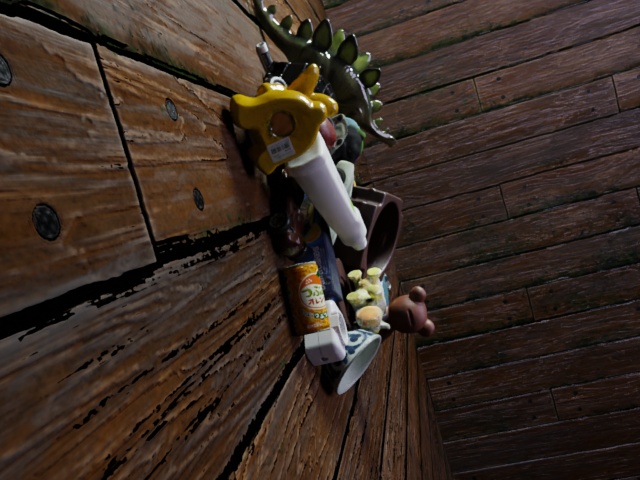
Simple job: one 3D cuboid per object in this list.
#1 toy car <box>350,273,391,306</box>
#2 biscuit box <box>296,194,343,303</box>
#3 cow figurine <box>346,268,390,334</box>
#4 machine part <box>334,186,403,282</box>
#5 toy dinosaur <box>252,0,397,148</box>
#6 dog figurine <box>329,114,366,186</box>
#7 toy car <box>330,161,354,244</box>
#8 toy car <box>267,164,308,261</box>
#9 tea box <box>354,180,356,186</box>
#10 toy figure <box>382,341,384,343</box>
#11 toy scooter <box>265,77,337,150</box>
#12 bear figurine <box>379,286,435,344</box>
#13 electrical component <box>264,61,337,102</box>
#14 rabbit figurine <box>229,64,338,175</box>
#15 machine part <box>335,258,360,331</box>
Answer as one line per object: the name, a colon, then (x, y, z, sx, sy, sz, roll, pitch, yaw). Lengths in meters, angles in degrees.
toy car: (0.102, 0.133, 1.271, 0.102, 0.109, 0.162, 46, 37, -39)
biscuit box: (-0.010, 0.016, 0.949, 0.062, 0.059, 0.203, 55, 22, -62)
cow figurine: (0.093, 0.131, 1.010, 0.167, 0.068, 0.098, -82, 158, -61)
machine part: (0.102, -0.009, 1.172, 0.201, 0.087, 0.201, 8, 99, -64)
toy dinosaur: (0.005, -0.366, 1.179, 0.471, 0.198, 0.105, 36, 13, -17)
dog figurine: (0.046, -0.153, 1.179, 0.219, 0.191, 0.108, 35, 32, -49)
toy car: (0.022, -0.057, 1.050, 0.073, 0.056, 0.201, 71, 36, -78)
toy car: (-0.050, -0.059, 0.880, 0.089, 0.053, 0.202, 59, 21, -46)
tea box: (0.059, -0.173, 1.515, 0.098, 0.068, 0.169, -68, 140, -71)
toy figure: (0.127, 0.186, 1.352, 0.180, 0.082, 0.089, -80, 155, -60)
toy scooter: (-0.041, -0.211, 0.994, 0.183, 0.075, 0.135, 38, 33, -27)
bear figurine: (0.139, 0.159, 1.148, 0.132, 0.196, 0.120, -50, 121, -78)
electrical component: (-0.034, -0.290, 1.074, 0.058, 0.115, 0.134, -63, 152, -19)
rabbit figurine: (-0.061, -0.201, 0.823, 0.121, 0.162, 0.173, 56, 1, -26)
machine part: (0.029, 0.115, 1.027, 0.179, 0.056, 0.179, -16, 90, -78)
